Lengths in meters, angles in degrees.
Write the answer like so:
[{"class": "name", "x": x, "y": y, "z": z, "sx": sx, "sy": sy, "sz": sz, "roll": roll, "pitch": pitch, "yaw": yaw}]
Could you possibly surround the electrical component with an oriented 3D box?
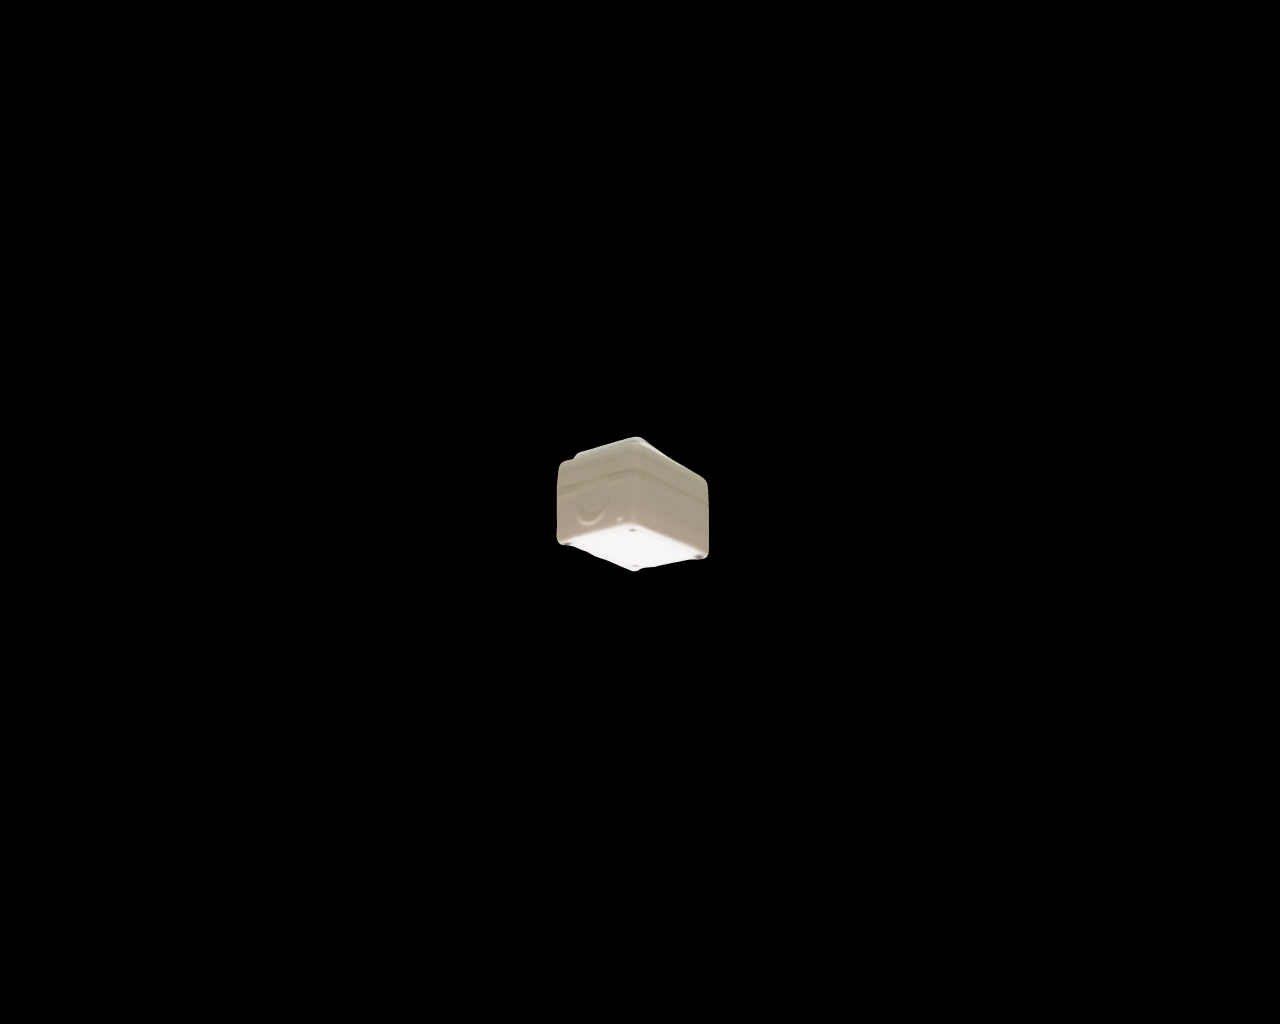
[{"class": "electrical component", "x": 0.001, "y": -0.003, "z": 0.650, "sx": 0.061, "sy": 0.061, "sz": 0.096, "roll": -14, "pitch": -24, "yaw": 33}]
